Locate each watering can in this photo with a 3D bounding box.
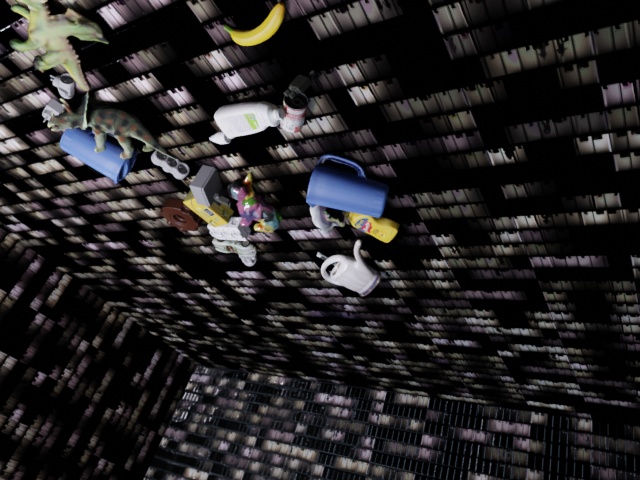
[{"bbox_3d":[0.141,0.115,1.991,0.223,0.106,0.342,28,147,-14],"label":"watering can"}]

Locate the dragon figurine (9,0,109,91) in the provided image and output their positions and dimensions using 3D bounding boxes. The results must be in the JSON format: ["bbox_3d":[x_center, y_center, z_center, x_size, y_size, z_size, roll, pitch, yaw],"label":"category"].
[{"bbox_3d":[-0.721,-0.567,1.472,0.242,0.124,0.404,1,161,20],"label":"dragon figurine"}]

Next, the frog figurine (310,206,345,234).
[{"bbox_3d":[0.005,-0.088,1.754,0.158,0.124,0.137,-13,103,55],"label":"frog figurine"}]
